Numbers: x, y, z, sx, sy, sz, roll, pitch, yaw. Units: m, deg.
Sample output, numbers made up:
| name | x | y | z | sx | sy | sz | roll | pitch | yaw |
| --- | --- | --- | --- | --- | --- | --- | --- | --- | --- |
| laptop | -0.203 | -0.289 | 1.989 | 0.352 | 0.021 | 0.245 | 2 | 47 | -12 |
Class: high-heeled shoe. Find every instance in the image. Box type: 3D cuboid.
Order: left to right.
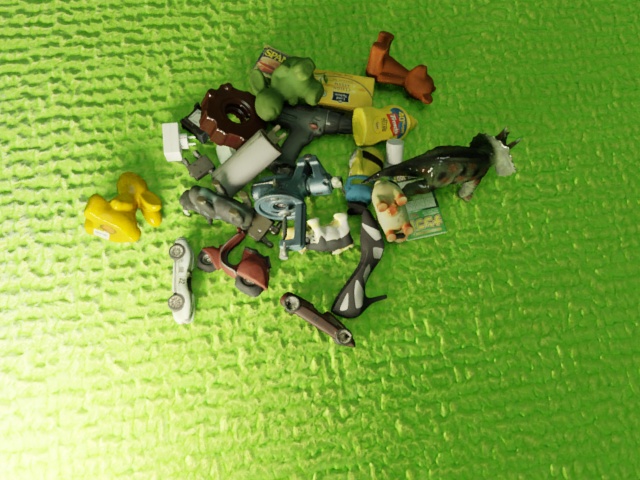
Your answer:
| name | x | y | z | sx | sy | sz | roll | pitch | yaw |
| --- | --- | --- | --- | --- | --- | --- | --- | --- | --- |
| high-heeled shoe | 0.078 | 0.056 | 1.265 | 0.145 | 0.086 | 0.248 | -8 | 84 | -14 |

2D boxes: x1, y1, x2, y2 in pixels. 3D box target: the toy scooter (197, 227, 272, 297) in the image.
| name | x | y | z | sx | sy | sz | roll | pitch | yaw |
| --- | --- | --- | --- | --- | --- | --- | --- | --- | --- |
| toy scooter | -0.184 | 0.042 | 1.258 | 0.184 | 0.075 | 0.135 | 28 | 70 | 7 |

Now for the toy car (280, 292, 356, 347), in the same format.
| name | x | y | z | sx | sy | sz | roll | pitch | yaw |
| --- | --- | --- | --- | --- | --- | --- | --- | --- | --- |
| toy car | -0.002 | 0.181 | 1.223 | 0.202 | 0.089 | 0.053 | 31 | 77 | 5 |

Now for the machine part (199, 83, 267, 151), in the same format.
| name | x | y | z | sx | sy | sz | roll | pitch | yaw |
| --- | --- | --- | --- | --- | --- | --- | --- | --- | --- |
| machine part | -0.212 | -0.303 | 1.330 | 0.179 | 0.056 | 0.179 | 15 | 57 | -25 |

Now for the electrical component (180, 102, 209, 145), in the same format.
| name | x | y | z | sx | sy | sz | roll | pitch | yaw |
| --- | --- | --- | --- | --- | --- | --- | --- | --- | --- |
| electrical component | -0.285 | -0.284 | 1.357 | 0.119 | 0.047 | 0.075 | 34 | 74 | 5 |

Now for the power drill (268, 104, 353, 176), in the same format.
| name | x | y | z | sx | sy | sz | roll | pitch | yaw |
| --- | --- | --- | --- | --- | --- | --- | --- | --- | --- |
| power drill | -0.030 | -0.246 | 1.354 | 0.232 | 0.086 | 0.207 | 18 | 76 | 2 |

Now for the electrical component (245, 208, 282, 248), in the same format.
| name | x | y | z | sx | sy | sz | roll | pitch | yaw |
| --- | --- | --- | --- | --- | --- | --- | --- | --- | --- |
| electrical component | -0.139 | -0.038 | 1.302 | 0.102 | 0.045 | 0.078 | 32 | 102 | 7 |

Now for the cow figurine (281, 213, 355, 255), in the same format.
| name | x | y | z | sx | sy | sz | roll | pitch | yaw |
| --- | --- | --- | --- | --- | --- | --- | --- | --- | --- |
| cow figurine | -0.004 | -0.003 | 1.293 | 0.167 | 0.068 | 0.098 | -14 | 81 | -9 |

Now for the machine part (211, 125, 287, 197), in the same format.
| name | x | y | z | sx | sy | sz | roll | pitch | yaw |
| --- | --- | --- | --- | --- | --- | --- | --- | --- | --- |
| machine part | -0.176 | -0.182 | 1.287 | 0.243 | 0.079 | 0.079 | -40 | 80 | 14 |

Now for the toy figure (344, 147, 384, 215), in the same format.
| name | x | y | z | sx | sy | sz | roll | pitch | yaw |
| --- | --- | --- | --- | --- | --- | --- | --- | --- | --- |
| toy figure | 0.109 | -0.148 | 1.338 | 0.089 | 0.082 | 0.180 | 17 | 64 | -20 |

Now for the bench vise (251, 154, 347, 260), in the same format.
| name | x | y | z | sx | sy | sz | roll | pitch | yaw |
| --- | --- | --- | --- | --- | --- | --- | --- | --- | --- |
| bench vise | -0.053 | -0.070 | 1.221 | 0.224 | 0.128 | 0.240 | -1 | 65 | 5 |

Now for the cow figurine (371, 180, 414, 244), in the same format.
| name | x | y | z | sx | sy | sz | roll | pitch | yaw |
| --- | --- | --- | --- | --- | --- | --- | --- | --- | --- |
| cow figurine | 0.168 | -0.062 | 1.269 | 0.085 | 0.194 | 0.127 | -21 | 45 | 4 |

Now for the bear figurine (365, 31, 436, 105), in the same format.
| name | x | y | z | sx | sy | sz | roll | pitch | yaw |
| --- | --- | --- | --- | --- | --- | --- | --- | --- | --- |
| bear figurine | 0.223 | -0.445 | 1.414 | 0.196 | 0.131 | 0.120 | 21 | 46 | 8 |

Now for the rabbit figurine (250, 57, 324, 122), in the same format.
| name | x | y | z | sx | sy | sz | roll | pitch | yaw |
| --- | --- | --- | --- | --- | --- | --- | --- | --- | --- |
| rabbit figurine | -0.102 | -0.367 | 1.308 | 0.159 | 0.121 | 0.170 | 32 | 72 | 28 |

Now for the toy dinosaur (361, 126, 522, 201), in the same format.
| name | x | y | z | sx | sy | sz | roll | pitch | yaw |
| --- | --- | --- | --- | --- | --- | --- | --- | --- | --- |
| toy dinosaur | 0.313 | -0.179 | 1.288 | 0.405 | 0.192 | 0.131 | -10 | 67 | -27 |

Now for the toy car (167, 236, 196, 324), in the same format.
| name | x | y | z | sx | sy | sz | roll | pitch | yaw |
| --- | --- | --- | --- | --- | --- | --- | --- | --- | --- |
| toy car | -0.313 | 0.090 | 1.229 | 0.056 | 0.073 | 0.201 | -2 | 74 | -3 |

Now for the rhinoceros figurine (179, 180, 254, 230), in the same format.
| name | x | y | z | sx | sy | sz | roll | pitch | yaw |
| --- | --- | --- | --- | --- | --- | --- | --- | --- | --- |
| rhinoceros figurine | -0.244 | -0.082 | 1.267 | 0.190 | 0.112 | 0.073 | 17 | 63 | 14 |

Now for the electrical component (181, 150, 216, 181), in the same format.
| name | x | y | z | sx | sy | sz | roll | pitch | yaw |
| --- | --- | --- | --- | --- | --- | --- | --- | --- | --- |
| electrical component | -0.298 | -0.178 | 1.337 | 0.063 | 0.021 | 0.094 | -39 | 82 | -15 |

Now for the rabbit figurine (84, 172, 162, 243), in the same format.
| name | x | y | z | sx | sy | sz | roll | pitch | yaw |
| --- | --- | --- | --- | --- | --- | --- | --- | --- | --- |
| rabbit figurine | -0.449 | -0.086 | 1.253 | 0.162 | 0.121 | 0.173 | 14 | 54 | -4 |

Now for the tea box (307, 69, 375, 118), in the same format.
| name | x | y | z | sx | sy | sz | roll | pitch | yaw |
| --- | --- | --- | --- | --- | --- | --- | --- | --- | --- |
| tea box | 0.052 | -0.378 | 1.407 | 0.170 | 0.068 | 0.098 | 7 | 73 | -4 |
